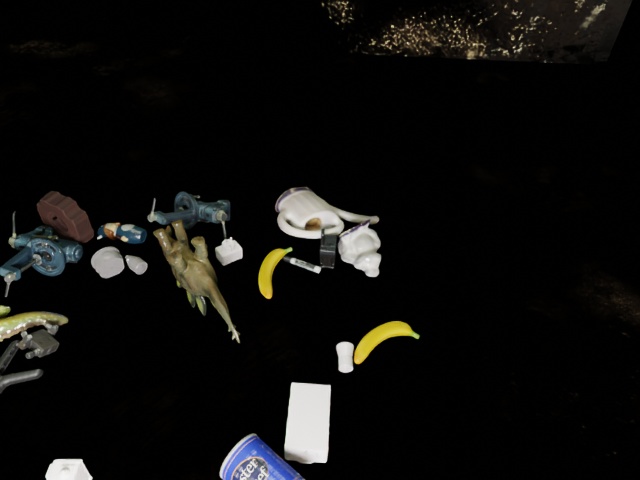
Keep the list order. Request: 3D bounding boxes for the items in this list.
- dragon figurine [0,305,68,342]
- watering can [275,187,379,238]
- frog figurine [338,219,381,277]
[{"bbox_3d":[-0.853,0.248,1.227,0.410,0.119,0.248,13,57,-10],"label":"dragon figurine"},{"bbox_3d":[0.005,-0.083,1.658,0.349,0.102,0.228,-10,40,-35],"label":"watering can"},{"bbox_3d":[0.130,0.037,1.543,0.139,0.121,0.160,-23,83,-39],"label":"frog figurine"}]
